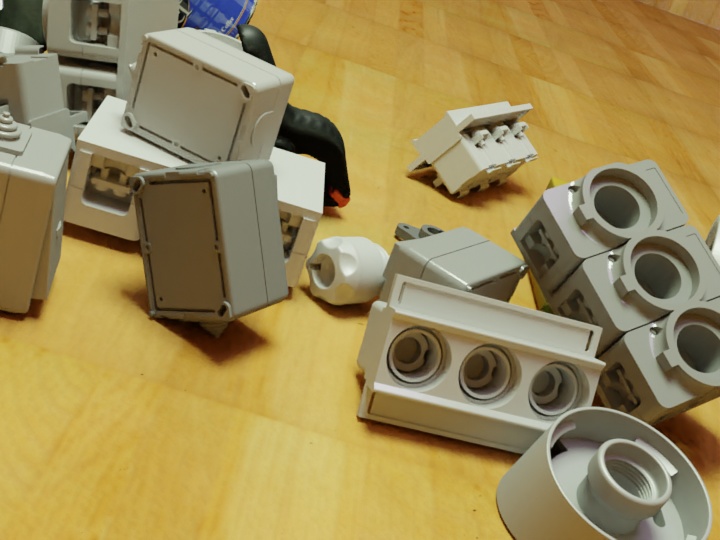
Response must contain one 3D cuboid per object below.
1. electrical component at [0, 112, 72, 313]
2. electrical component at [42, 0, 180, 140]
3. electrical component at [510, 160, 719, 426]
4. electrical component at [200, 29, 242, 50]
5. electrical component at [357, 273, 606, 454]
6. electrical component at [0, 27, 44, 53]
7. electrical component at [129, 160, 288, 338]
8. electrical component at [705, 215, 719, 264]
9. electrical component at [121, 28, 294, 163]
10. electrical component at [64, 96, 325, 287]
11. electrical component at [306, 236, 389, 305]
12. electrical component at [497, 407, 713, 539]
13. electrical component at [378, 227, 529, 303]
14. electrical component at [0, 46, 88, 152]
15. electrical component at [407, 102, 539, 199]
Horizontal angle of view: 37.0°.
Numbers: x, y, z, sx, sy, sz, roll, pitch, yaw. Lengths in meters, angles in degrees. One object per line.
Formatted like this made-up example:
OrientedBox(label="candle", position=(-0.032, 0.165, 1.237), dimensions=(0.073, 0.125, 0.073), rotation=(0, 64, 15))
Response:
OrientedBox(label="electrical component", position=(-0.181, -0.034, 0.554), dimensions=(0.061, 0.096, 0.061), rotation=(14, 25, -13))
OrientedBox(label="electrical component", position=(-0.181, -0.164, 0.787), dimensions=(0.060, 0.105, 0.186), rotation=(8, 19, -1))
OrientedBox(label="electrical component", position=(0.174, 0.013, 0.666), dimensions=(0.089, 0.061, 0.150), rotation=(-17, 69, -23))
OrientedBox(label="electrical component", position=(-0.127, -0.170, 0.928), dimensions=(0.050, 0.055, 0.089), rotation=(4, 29, -32))
OrientedBox(label="electrical component", position=(0.064, 0.053, 0.599), dimensions=(0.121, 0.078, 0.063), rotation=(15, 3, -13))
OrientedBox(label="electrical component", position=(-0.286, -0.126, 0.711), dimensions=(0.138, 0.073, 0.052), rotation=(10, -15, -12))
OrientedBox(label="electrical component", position=(-0.080, -0.011, 0.598), dimensions=(0.062, 0.096, 0.061), rotation=(0, 12, 33))
OrientedBox(label="electrical component", position=(0.269, 0.011, 0.804), dimensions=(0.060, 0.108, 0.108), rotation=(19, 24, 12))
OrientedBox(label="electrical component", position=(-0.096, -0.107, 0.658), dimensions=(0.096, 0.061, 0.061), rotation=(27, 25, 14))
OrientedBox(label="electrical component", position=(-0.103, -0.047, 0.684), dimensions=(0.150, 0.061, 0.089), rotation=(17, 24, -9))
OrientedBox(label="electrical component", position=(0.000, 0.000, 0.689), dimensions=(0.062, 0.043, 0.043), rotation=(-2, 33, -43))
OrientedBox(label="electrical component", position=(0.123, 0.119, 0.541), dimensions=(0.099, 0.064, 0.099), rotation=(15, 39, -13))
OrientedBox(label="electrical component", position=(0.057, 0.013, 0.683), dimensions=(0.061, 0.061, 0.096), rotation=(33, 27, 26))
OrientedBox(label="electrical component", position=(-0.237, -0.098, 0.635), dimensions=(0.121, 0.063, 0.078), rotation=(4, 20, 17))
OrientedBox(label="electrical component", position=(0.107, -0.109, 0.965), dimensions=(0.121, 0.079, 0.063), rotation=(-20, 76, -55))
